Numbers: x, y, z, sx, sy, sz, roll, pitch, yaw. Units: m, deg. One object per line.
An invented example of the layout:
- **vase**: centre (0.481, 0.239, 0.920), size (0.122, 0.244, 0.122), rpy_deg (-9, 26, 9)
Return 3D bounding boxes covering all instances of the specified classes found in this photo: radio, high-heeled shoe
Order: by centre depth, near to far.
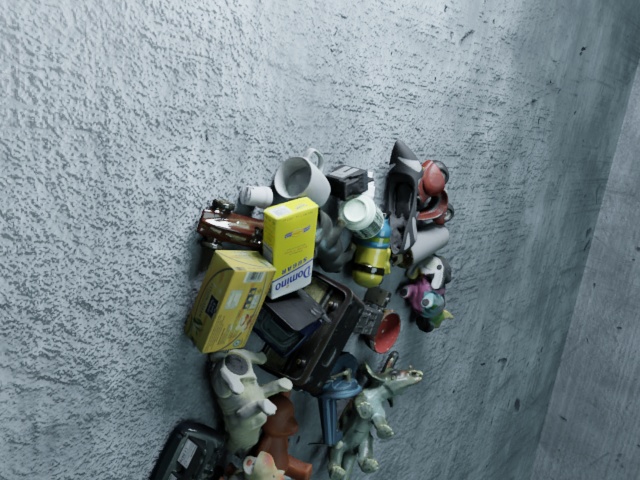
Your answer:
- **radio**: centre (-0.015, 0.189, 1.100), size (0.229, 0.131, 0.073), rpy_deg (-61, 141, -11)
- **high-heeled shoe**: centre (0.177, -0.090, 1.220), size (0.145, 0.086, 0.248), rpy_deg (-51, 132, -35)

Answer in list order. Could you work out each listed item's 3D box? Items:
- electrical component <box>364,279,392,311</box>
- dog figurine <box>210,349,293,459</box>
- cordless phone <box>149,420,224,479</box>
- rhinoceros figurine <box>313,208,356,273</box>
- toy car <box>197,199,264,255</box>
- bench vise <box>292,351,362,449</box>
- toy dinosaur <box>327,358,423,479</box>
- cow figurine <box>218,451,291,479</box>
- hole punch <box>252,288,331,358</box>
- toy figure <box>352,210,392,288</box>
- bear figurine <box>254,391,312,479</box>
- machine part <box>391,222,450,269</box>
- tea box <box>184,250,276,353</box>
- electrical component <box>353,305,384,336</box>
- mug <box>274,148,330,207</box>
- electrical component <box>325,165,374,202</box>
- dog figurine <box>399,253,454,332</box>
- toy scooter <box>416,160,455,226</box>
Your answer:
- **electrical component**: centre (0.143, 0.138, 1.309), size (0.021, 0.063, 0.094), rpy_deg (32, 80, -50)
- **dog figurine**: centre (-0.168, 0.312, 1.025), size (0.190, 0.172, 0.121), rpy_deg (-53, 165, 29)
- **cordless phone**: centre (-0.221, 0.424, 1.021), size (0.146, 0.089, 0.184), rpy_deg (-65, 151, -7)
- **rhinoceros figurine**: centre (-0.002, -0.003, 1.090), size (0.112, 0.073, 0.190), rpy_deg (-48, 138, -9)
- **toy car**: centre (-0.128, -0.014, 0.954), size (0.202, 0.053, 0.089), rpy_deg (14, 98, -51)
- **bench vise**: centre (0.019, 0.353, 1.200), size (0.223, 0.129, 0.240), rpy_deg (-3, 89, -68)
- **toy dinosaur**: centre (0.097, 0.466, 1.345), size (0.404, 0.131, 0.192), rpy_deg (-60, -175, 14)
- **cow figurine**: centre (-0.141, 0.497, 1.050), size (0.194, 0.127, 0.085), rpy_deg (-65, 176, 17)
- **hole punch**: centre (-0.064, 0.150, 1.038), size (0.116, 0.142, 0.092), rpy_deg (-24, 145, -50)
- **toy figure**: centre (0.115, 0.018, 1.217), size (0.089, 0.082, 0.180), rpy_deg (-11, 115, -52)
- **bear figurine**: centre (-0.077, 0.422, 1.133), size (0.120, 0.132, 0.195), rpy_deg (-12, 120, -61)
- **machine part**: centre (0.257, 0.010, 1.377), size (0.243, 0.079, 0.079), rpy_deg (-24, 122, -40)
- **tea box**: centre (-0.156, 0.105, 0.927), size (0.098, 0.068, 0.169), rpy_deg (5, 117, -48)
- **electrical component**: centre (0.072, 0.165, 1.202), size (0.134, 0.115, 0.058), rpy_deg (17, 96, -51)
- **mug**: centre (-0.023, -0.113, 1.018), size (0.107, 0.081, 0.109), rpy_deg (31, 75, -60)
- **electrical component**: centre (0.064, -0.124, 1.106), size (0.119, 0.075, 0.047), rpy_deg (-27, 125, -34)
- **dog figurine**: centre (0.310, 0.152, 1.477), size (0.219, 0.109, 0.191), rpy_deg (42, 71, -53)
- **toy scooter**: centre (0.264, -0.102, 1.342), size (0.135, 0.075, 0.183), rpy_deg (-28, 119, -16)
